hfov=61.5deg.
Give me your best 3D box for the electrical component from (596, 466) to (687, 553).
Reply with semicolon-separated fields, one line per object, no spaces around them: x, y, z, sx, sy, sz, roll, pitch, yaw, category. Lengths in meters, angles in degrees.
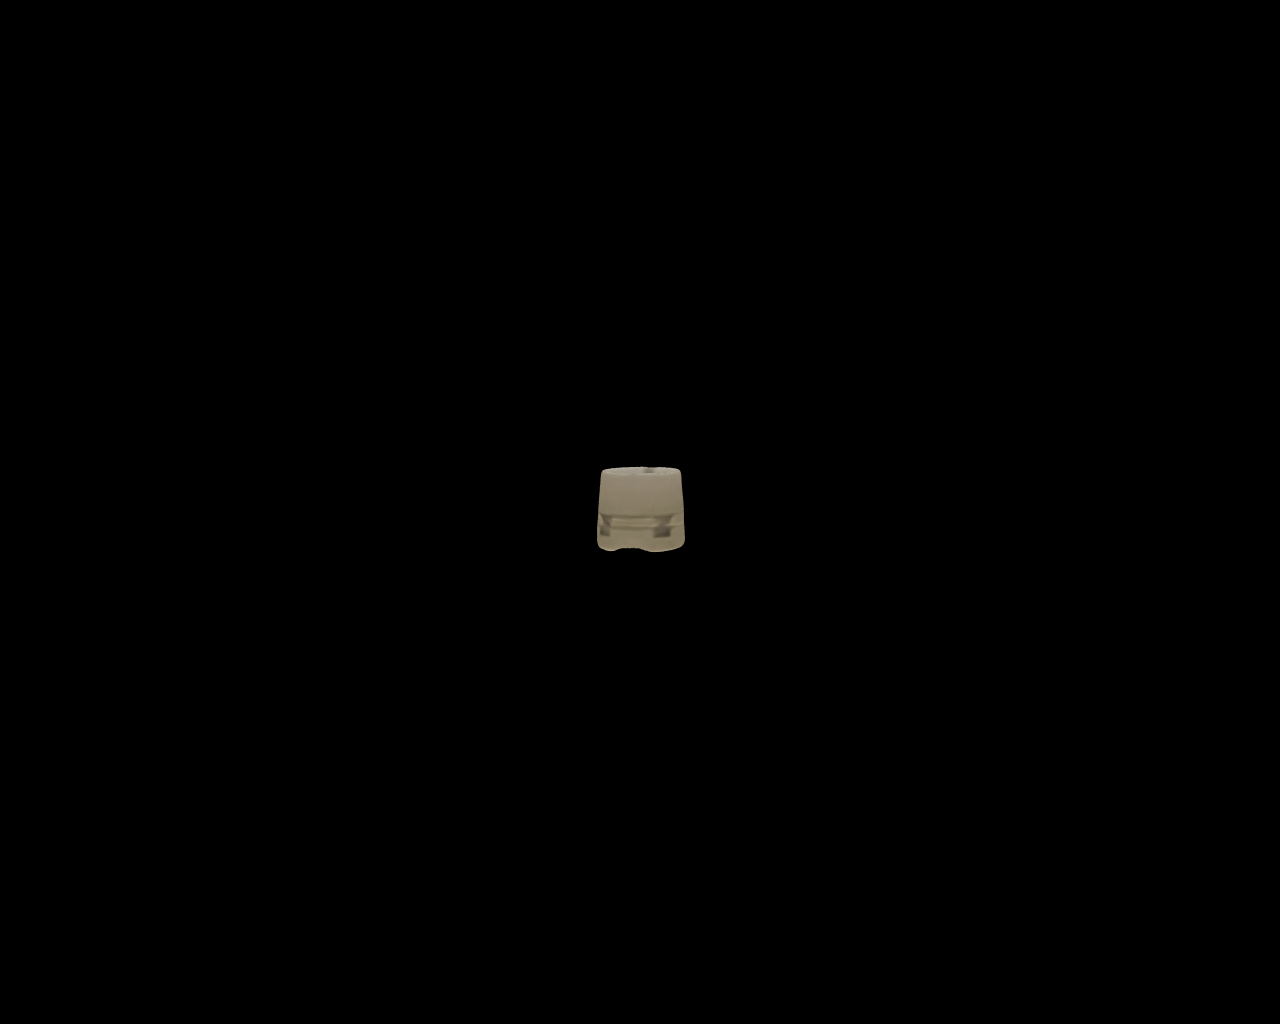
0.001;-0.003;0.650;0.055;0.047;0.055;0;7;0;electrical component
